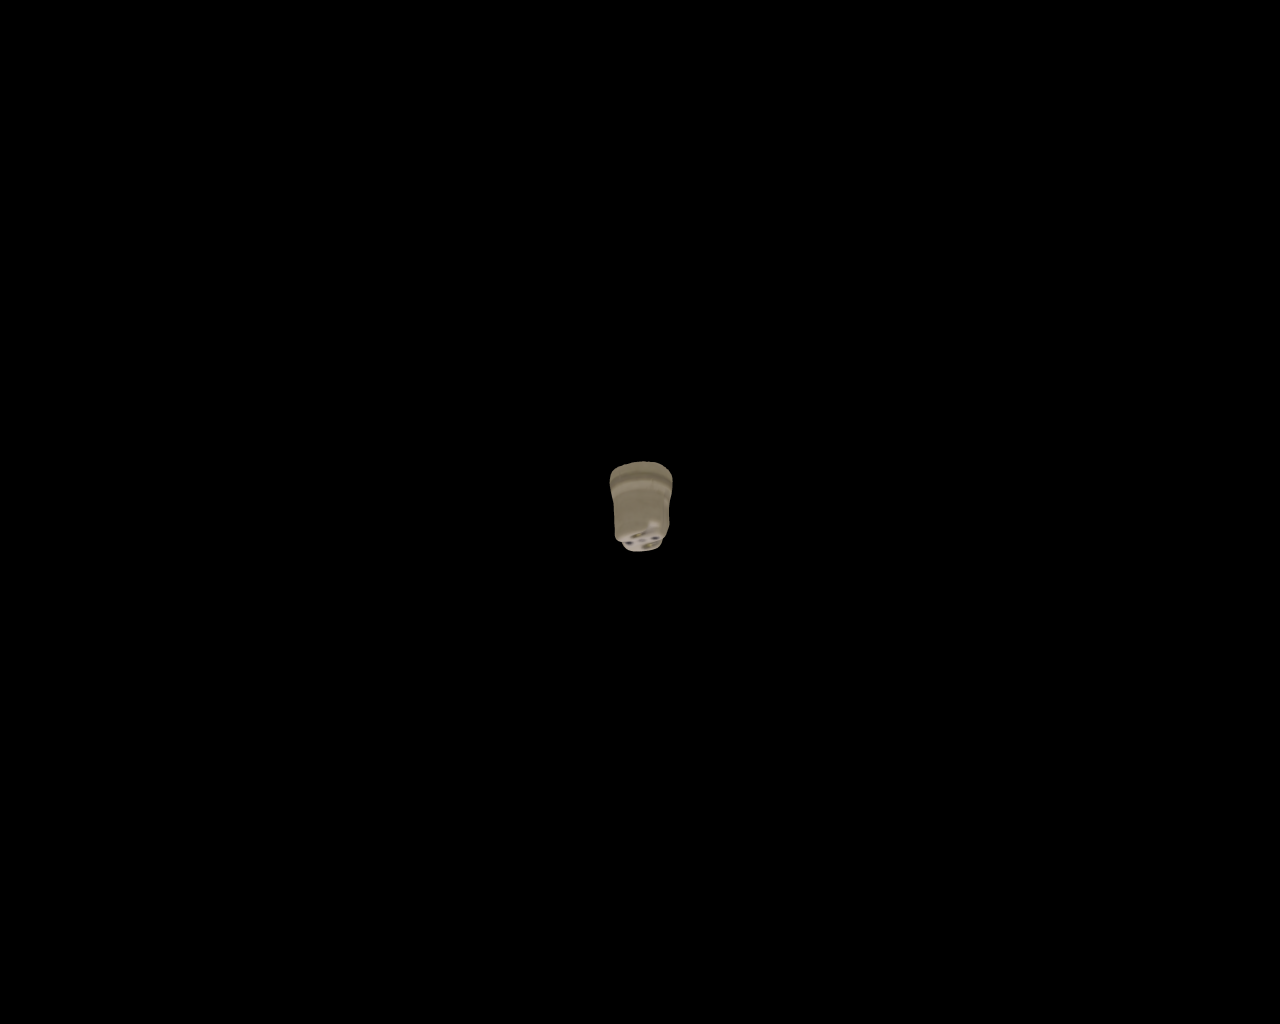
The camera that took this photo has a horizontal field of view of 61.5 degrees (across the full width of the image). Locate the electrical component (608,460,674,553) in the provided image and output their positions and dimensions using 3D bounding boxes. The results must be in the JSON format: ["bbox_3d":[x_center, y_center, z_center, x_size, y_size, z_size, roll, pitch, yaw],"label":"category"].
[{"bbox_3d":[0.001,-0.003,0.650,0.040,0.046,0.040,0,-24,0],"label":"electrical component"}]
